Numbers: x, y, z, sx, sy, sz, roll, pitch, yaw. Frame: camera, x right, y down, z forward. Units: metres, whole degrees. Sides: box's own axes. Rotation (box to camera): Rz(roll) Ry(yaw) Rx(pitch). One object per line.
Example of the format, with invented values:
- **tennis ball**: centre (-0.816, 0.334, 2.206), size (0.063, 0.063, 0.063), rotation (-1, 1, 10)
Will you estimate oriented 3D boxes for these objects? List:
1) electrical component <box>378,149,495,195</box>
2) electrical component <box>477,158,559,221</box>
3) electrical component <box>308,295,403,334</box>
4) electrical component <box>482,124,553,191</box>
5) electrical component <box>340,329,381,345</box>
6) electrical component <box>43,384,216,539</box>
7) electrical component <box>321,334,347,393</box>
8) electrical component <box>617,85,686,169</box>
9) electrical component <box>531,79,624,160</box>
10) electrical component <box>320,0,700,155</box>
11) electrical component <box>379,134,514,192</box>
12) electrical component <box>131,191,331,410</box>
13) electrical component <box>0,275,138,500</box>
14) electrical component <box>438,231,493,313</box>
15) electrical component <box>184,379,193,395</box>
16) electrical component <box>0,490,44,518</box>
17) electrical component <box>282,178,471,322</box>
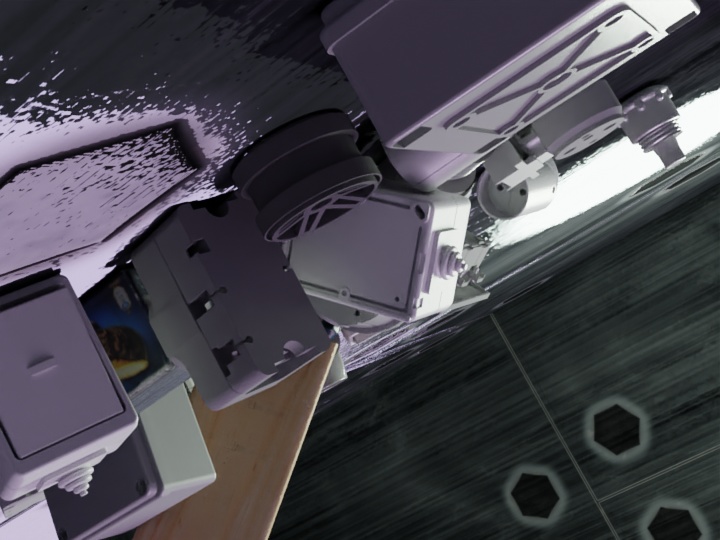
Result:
- **electrical component**: centre (0.041, -0.057, 0.593), size (0.043, 0.043, 0.081), rotation (-22, 169, -38)
- **electrical component**: centre (0.129, -0.065, 0.838), size (0.043, 0.043, 0.081), rotation (-34, 170, 34)
- **electrical component**: centre (0.000, 0.000, 0.687), size (0.080, 0.080, 0.051), rotation (-30, 166, 13)
- **electrical component**: centre (0.100, -0.083, 0.640), size (0.064, 0.042, 0.081), rotation (-32, 172, 13)
- **electrical component**: centre (0.006, 0.031, 0.956), size (0.062, 0.061, 0.096), rotation (-28, 172, -4)
- **electrical component**: centre (-0.161, 0.111, 0.705), size (0.109, 0.108, 0.056), rotation (-34, 160, 34)
- **electrical component**: centre (-0.042, 0.069, 0.971), size (0.043, 0.077, 0.079), rotation (-24, 171, -28)
- **electrical component**: centre (0.231, -0.109, 0.838), size (0.048, 0.062, 0.048), rotation (-28, 172, -4)
- **electrical component**: centre (0.106, -0.091, 0.559), size (0.045, 0.055, 0.045), rotation (-28, 171, -5)
- **electrical component**: centre (0.058, -0.092, 0.392), size (0.109, 0.056, 0.109), rotation (-32, 171, 23)
- **electrical component**: centre (0.053, -0.077, 0.516), size (0.081, 0.043, 0.043), rotation (-33, 170, 31)
- **electrical component**: centre (-0.066, 0.016, 0.526), size (0.050, 0.089, 0.056), rotation (-20, 168, -47)
- **electrical component**: centre (-0.147, 0.059, 0.495), size (0.062, 0.096, 0.061), rotation (-24, 170, -31)
- **electrical component**: centre (0.062, -0.005, 0.889), size (0.063, 0.079, 0.121), rotation (-62, 161, 16)
- **electrical component**: centre (-0.187, 0.131, 0.929), size (0.105, 0.060, 0.186), rotation (-19, 167, -49)
- **electrical component**: centre (-0.257, 0.147, 0.813), size (0.050, 0.055, 0.089), rotation (-25, 171, -23)
- **electrical component**: centre (0.015, -0.014, 0.557), size (0.096, 0.061, 0.061), rotation (15, -167, 26)
